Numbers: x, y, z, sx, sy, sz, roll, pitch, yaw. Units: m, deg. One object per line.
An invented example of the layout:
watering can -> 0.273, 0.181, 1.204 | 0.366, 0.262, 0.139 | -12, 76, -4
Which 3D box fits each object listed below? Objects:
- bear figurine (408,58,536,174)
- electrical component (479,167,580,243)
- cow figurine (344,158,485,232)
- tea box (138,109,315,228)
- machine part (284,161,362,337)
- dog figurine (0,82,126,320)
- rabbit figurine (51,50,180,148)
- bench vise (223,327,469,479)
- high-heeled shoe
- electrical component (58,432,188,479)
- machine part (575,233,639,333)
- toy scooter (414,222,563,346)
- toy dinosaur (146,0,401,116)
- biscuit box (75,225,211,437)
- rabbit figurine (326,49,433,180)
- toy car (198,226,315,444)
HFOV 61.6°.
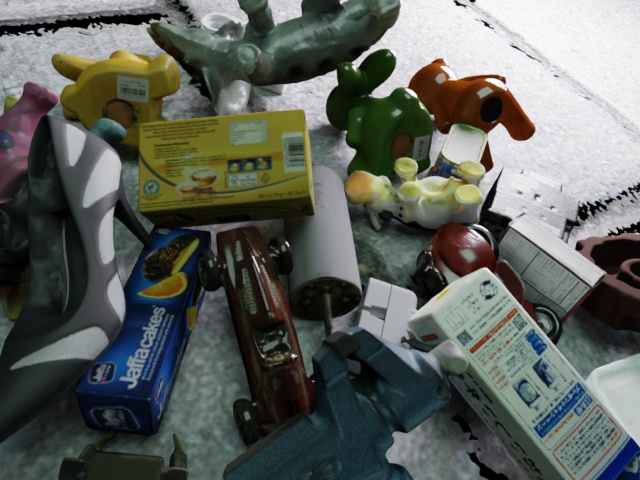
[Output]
bear figurine -> 0.210, -0.199, 0.825 | 0.120, 0.131, 0.196 | -40, 29, -3
electrical component -> 0.277, -0.036, 0.715 | 0.115, 0.058, 0.134 | 28, 48, 9
cow figurine -> 0.116, -0.048, 0.671 | 0.167, 0.098, 0.068 | 3, 55, 10
tea box -> -0.093, -0.070, 0.551 | 0.170, 0.068, 0.098 | -4, 75, 3
machine part -> -0.001, -0.002, 0.598 | 0.079, 0.079, 0.243 | 4, 49, -11
dog figurine -> -0.300, -0.036, 0.535 | 0.108, 0.192, 0.219 | 32, 65, -36
rabbit figurine -> -0.255, -0.190, 0.699 | 0.162, 0.121, 0.173 | -1, 35, -3
bench vise -> 0.050, 0.191, 0.402 | 0.224, 0.129, 0.240 | -33, 86, -21
high-heeled shoe -> -0.219, 0.016, 0.415 | 0.086, 0.145, 0.249 | -14, 37, 30
electrical component -> -0.147, 0.190, 0.415 | 0.102, 0.045, 0.078 | 3, 73, -9
machine part -> 0.384, 0.052, 0.629 | 0.179, 0.056, 0.179 | 1, 26, -1
toy scooter -> 0.166, 0.064, 0.589 | 0.135, 0.075, 0.184 | -23, 63, -29
toy dinosaur -> -0.018, -0.269, 0.719 | 0.405, 0.192, 0.131 | -15, 90, -5
biscuit box -> -0.149, 0.072, 0.488 | 0.063, 0.059, 0.203 | 7, 41, -1
rabbit figurine -> 0.059, -0.171, 0.735 | 0.121, 0.158, 0.170 | -27, 45, -21
toy car -> -0.049, 0.082, 0.487 | 0.089, 0.053, 0.202 | -11, 79, -23
